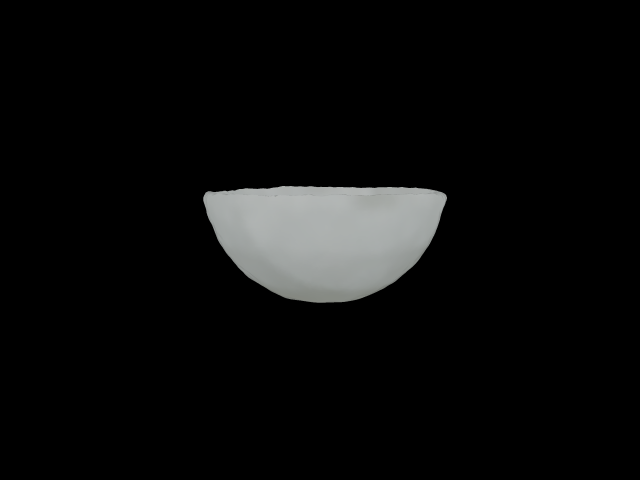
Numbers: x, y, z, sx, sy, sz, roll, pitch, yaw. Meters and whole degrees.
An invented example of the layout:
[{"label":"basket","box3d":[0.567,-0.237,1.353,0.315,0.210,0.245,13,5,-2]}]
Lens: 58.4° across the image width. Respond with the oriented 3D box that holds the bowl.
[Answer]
[{"label":"bowl","box3d":[0.004,0.001,0.400,0.167,0.075,0.167,0,7,0]}]
